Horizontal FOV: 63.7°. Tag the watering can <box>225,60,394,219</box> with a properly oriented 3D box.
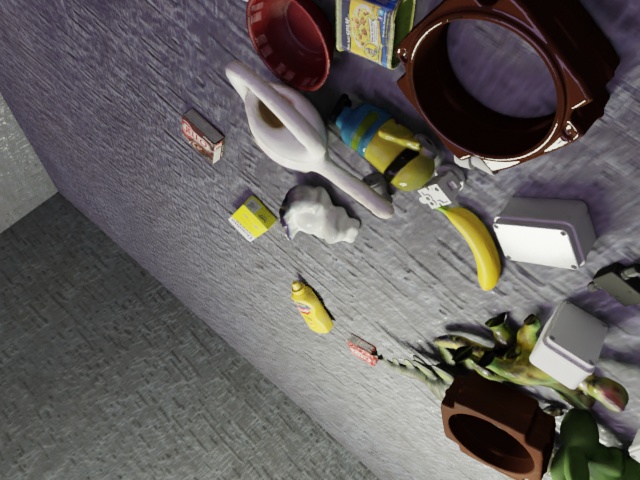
[{"bbox_3d":[-0.025,-0.155,0.852,0.347,0.104,0.224,45,178,-2],"label":"watering can"}]

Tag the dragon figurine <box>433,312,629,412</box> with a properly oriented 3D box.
[{"bbox_3d":[0.387,0.247,0.950,0.242,0.123,0.407,37,167,-4],"label":"dragon figurine"}]

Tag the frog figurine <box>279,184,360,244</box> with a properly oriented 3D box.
[{"bbox_3d":[0.003,-0.054,1.076,0.159,0.126,0.134,0,133,5],"label":"frog figurine"}]
